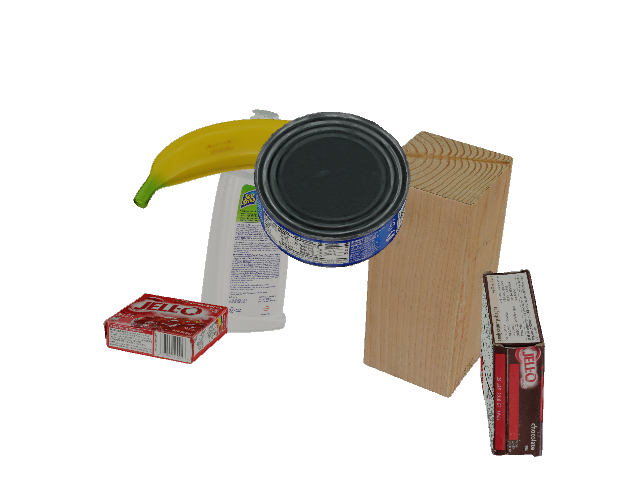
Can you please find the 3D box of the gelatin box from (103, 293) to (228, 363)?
[{"bbox_3d":[-0.139,0.077,0.964,0.089,0.030,0.073,9,20,20],"label":"gelatin box"}]

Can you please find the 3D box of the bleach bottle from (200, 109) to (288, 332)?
[{"bbox_3d":[-0.074,-0.022,1.213,0.102,0.251,0.068,-1,19,-32],"label":"bleach bottle"}]

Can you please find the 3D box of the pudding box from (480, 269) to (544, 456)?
[{"bbox_3d":[0.136,0.084,0.757,0.039,0.090,0.113,-1,25,4],"label":"pudding box"}]

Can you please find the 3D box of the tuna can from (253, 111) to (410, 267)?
[{"bbox_3d":[0.006,-0.028,0.596,0.086,0.086,0.034,0,-32,0],"label":"tuna can"}]

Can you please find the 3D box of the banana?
[{"bbox_3d":[-0.038,-0.059,0.786,0.197,0.069,0.037,-5,-21,-2],"label":"banana"}]

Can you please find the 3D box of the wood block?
[{"bbox_3d":[0.100,0.022,0.938,0.091,0.206,0.090,20,39,25],"label":"wood block"}]
